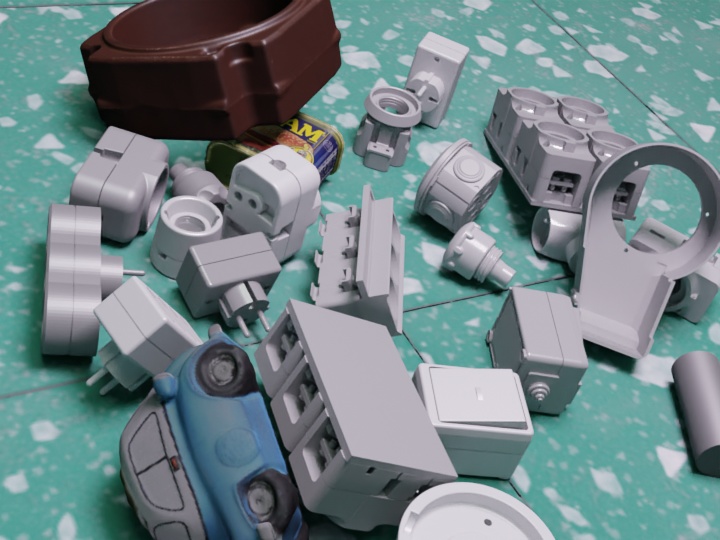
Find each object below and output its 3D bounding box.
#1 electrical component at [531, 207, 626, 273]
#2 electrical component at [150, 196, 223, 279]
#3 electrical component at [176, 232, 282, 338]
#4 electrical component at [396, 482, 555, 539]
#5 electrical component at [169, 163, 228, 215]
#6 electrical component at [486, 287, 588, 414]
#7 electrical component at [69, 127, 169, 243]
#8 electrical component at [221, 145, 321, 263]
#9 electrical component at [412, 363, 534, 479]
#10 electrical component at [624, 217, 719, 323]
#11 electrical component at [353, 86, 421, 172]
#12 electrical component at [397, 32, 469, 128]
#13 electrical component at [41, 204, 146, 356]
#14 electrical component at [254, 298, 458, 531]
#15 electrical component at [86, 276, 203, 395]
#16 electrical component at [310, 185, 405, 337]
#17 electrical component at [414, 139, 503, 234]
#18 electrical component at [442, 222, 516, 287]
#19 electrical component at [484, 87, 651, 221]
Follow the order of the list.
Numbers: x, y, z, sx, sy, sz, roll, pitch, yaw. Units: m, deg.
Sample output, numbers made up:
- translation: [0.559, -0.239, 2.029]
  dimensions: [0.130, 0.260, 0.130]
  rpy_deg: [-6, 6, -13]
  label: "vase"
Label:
- translation: [0.207, -0.022, 0.999]
  dimensions: [0.077, 0.043, 0.079]
  rpy_deg: [7, 42, -14]
  label: "electrical component"
- translation: [-0.139, -0.027, 0.869]
  dimensions: [0.055, 0.047, 0.055]
  rpy_deg: [11, 40, -9]
  label: "electrical component"
- translation: [-0.095, 0.019, 0.835]
  dimensions: [0.066, 0.047, 0.076]
  rpy_deg: [-14, 63, -33]
  label: "electrical component"
- translation: [0.068, 0.197, 0.683]
  dimensions: [0.108, 0.060, 0.108]
  rpy_deg: [11, 40, -9]
  label: "electrical component"
- translation: [-0.141, -0.067, 0.918]
  dimensions: [0.043, 0.043, 0.062]
  rpy_deg: [-17, 50, -35]
  label: "electrical component"
- translation: [0.144, 0.069, 0.856]
  dimensions: [0.061, 0.061, 0.096]
  rpy_deg: [9, 41, -11]
  label: "electrical component"
- translation: [-0.196, -0.070, 0.891]
  dimensions: [0.059, 0.053, 0.095]
  rpy_deg: [18, 40, -1]
  label: "electrical component"
- translation: [-0.072, -0.051, 0.885]
  dimensions: [0.054, 0.095, 0.059]
  rpy_deg: [36, 43, 20]
  label: "electrical component"
- translation: [0.071, 0.107, 0.786]
  dimensions: [0.096, 0.061, 0.061]
  rpy_deg: [7, 41, -14]
  label: "electrical component"
- translation: [0.288, 0.001, 0.998]
  dimensions: [0.089, 0.050, 0.056]
  rpy_deg: [31, 41, 15]
  label: "electrical component"
- translation: [0.027, -0.143, 1.058]
  dimensions: [0.058, 0.057, 0.078]
  rpy_deg: [17, 40, -2]
  label: "electrical component"
- translation: [0.069, -0.187, 1.103]
  dimensions: [0.047, 0.083, 0.075]
  rpy_deg: [24, 40, 7]
  label: "electrical component"
- translation: [-0.197, 0.007, 0.804]
  dimensions: [0.074, 0.052, 0.138]
  rpy_deg: [4, 42, -17]
  label: "electrical component"
- translation: [-0.009, 0.100, 0.744]
  dimensions: [0.089, 0.061, 0.150]
  rpy_deg: [18, 30, -34]
  label: "electrical component"
- translation: [-0.157, 0.059, 0.751]
  dimensions: [0.076, 0.083, 0.047]
  rpy_deg: [-40, 60, -3]
  label: "electrical component"
- translation: [0.000, 0.000, 0.874]
  dimensions: [0.063, 0.078, 0.121]
  rpy_deg: [-10, 39, 12]
  label: "electrical component"
- translation: [0.090, -0.076, 0.989]
  dimensions: [0.051, 0.080, 0.080]
  rpy_deg: [37, 43, 13]
  label: "electrical component"
- translation: [0.107, -0.009, 0.947]
  dimensions: [0.062, 0.048, 0.048]
  rpy_deg: [35, 42, 8]
  label: "electrical component"
- translation: [0.201, -0.123, 1.064]
  dimensions: [0.105, 0.060, 0.186]
  rpy_deg: [8, 27, -13]
  label: "electrical component"
